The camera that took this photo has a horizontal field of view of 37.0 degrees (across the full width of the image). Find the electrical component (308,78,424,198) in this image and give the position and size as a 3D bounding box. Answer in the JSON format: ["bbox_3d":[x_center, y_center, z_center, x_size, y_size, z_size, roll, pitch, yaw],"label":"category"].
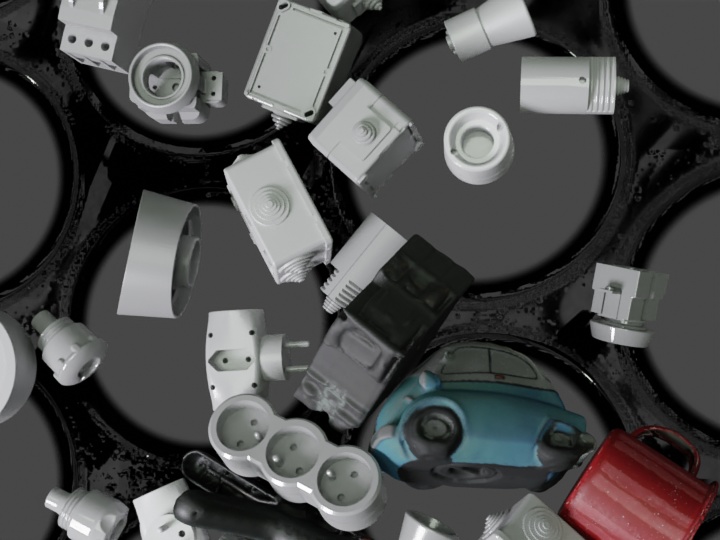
[{"bbox_3d":[0.002,-0.102,0.814,0.061,0.096,0.061,42,93,10],"label":"electrical component"}]

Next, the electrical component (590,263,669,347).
[{"bbox_3d":[0.198,0.026,0.798,0.048,0.066,0.055,14,97,43],"label":"electrical component"}]

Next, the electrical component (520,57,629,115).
[{"bbox_3d":[0.164,-0.141,0.820,0.081,0.043,0.043,2,86,8],"label":"electrical component"}]

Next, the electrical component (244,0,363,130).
[{"bbox_3d":[-0.045,-0.155,0.846,0.062,0.061,0.096,23,97,9],"label":"electrical component"}]

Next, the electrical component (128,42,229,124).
[{"bbox_3d":[-0.151,-0.149,0.860,0.078,0.057,0.058,1,86,8],"label":"electrical component"}]

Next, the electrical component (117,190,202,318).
[{"bbox_3d":[-0.159,-0.011,0.833,0.064,0.099,0.099,10,87,3],"label":"electrical component"}]

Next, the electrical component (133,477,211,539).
[{"bbox_3d":[-0.143,0.204,0.821,0.044,0.079,0.077,-24,83,-4],"label":"electrical component"}]

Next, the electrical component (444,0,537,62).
[{"bbox_3d":[0.099,-0.189,0.835,0.065,0.044,0.044,-23,83,11],"label":"electrical component"}]

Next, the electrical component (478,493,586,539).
[{"bbox_3d":[0.127,0.215,0.773,0.100,0.099,0.048,41,57,9],"label":"electrical component"}]

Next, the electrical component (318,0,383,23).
[{"bbox_3d":[-0.016,-0.242,0.845,0.062,0.061,0.096,-41,82,4],"label":"electrical component"}]

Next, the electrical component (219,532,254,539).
[{"bbox_3d":[-0.070,0.228,0.810,0.079,0.077,0.043,16,89,9],"label":"electrical component"}]

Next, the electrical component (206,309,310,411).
[{"bbox_3d":[-0.077,0.069,0.840,0.079,0.043,0.077,-4,85,8],"label":"electrical component"}]

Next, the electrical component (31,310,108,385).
[{"bbox_3d":[-0.238,0.058,0.865,0.062,0.048,0.048,42,92,16],"label":"electrical component"}]

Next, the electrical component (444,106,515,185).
[{"bbox_3d":[0.091,-0.096,0.825,0.055,0.047,0.055,-1,86,8],"label":"electrical component"}]

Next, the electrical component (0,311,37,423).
[{"bbox_3d":[-0.314,0.078,0.865,0.108,0.060,0.108,-1,86,8],"label":"electrical component"}]

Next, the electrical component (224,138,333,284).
[{"bbox_3d":[-0.063,-0.041,0.819,0.048,0.099,0.099,-27,82,-7],"label":"electrical component"}]

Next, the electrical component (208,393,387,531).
[{"bbox_3d":[-0.043,0.146,0.794,0.138,0.073,0.052,24,67,20],"label":"electrical component"}]

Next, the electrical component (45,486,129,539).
[{"bbox_3d":[-0.219,0.193,0.852,0.062,0.043,0.043,24,90,10],"label":"electrical component"}]

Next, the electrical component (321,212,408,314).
[{"bbox_3d":[0.000,0.000,0.833,0.043,0.043,0.081,39,92,9],"label":"electrical component"}]

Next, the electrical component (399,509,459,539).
[{"bbox_3d":[0.043,0.215,0.811,0.045,0.045,0.055,26,90,9],"label":"electrical component"}]
